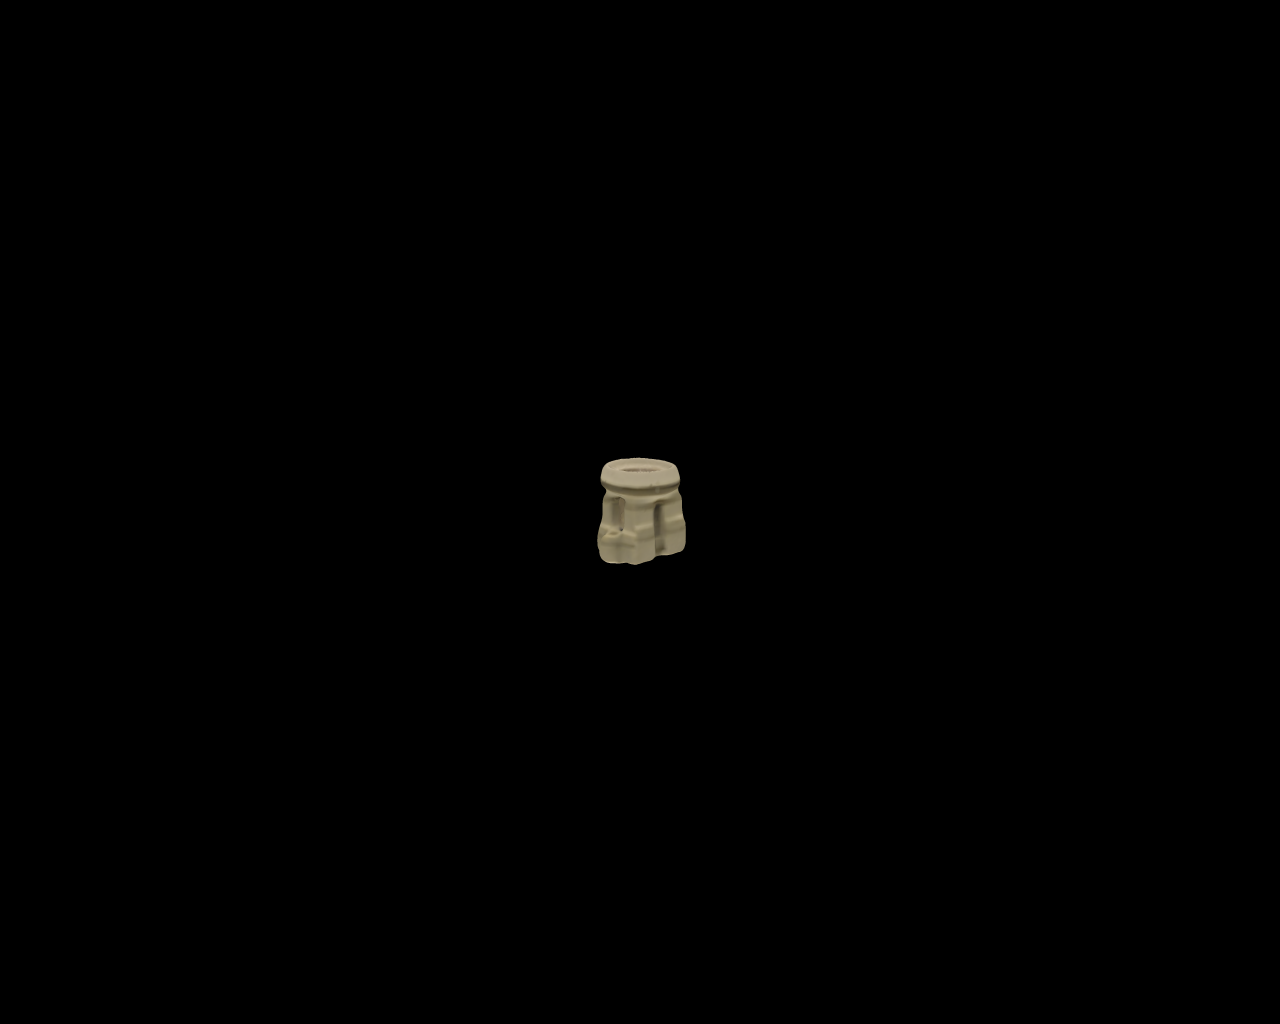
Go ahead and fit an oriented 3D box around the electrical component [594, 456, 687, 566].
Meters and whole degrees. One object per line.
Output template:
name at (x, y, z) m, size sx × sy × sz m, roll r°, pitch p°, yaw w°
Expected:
electrical component at (0.001, -0.003, 0.650) m, size 0.066 × 0.055 × 0.048 m, roll -14°, pitch 22°, yaw -40°
